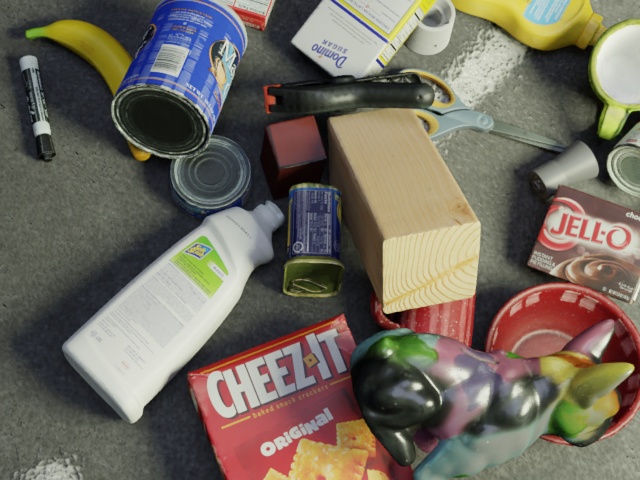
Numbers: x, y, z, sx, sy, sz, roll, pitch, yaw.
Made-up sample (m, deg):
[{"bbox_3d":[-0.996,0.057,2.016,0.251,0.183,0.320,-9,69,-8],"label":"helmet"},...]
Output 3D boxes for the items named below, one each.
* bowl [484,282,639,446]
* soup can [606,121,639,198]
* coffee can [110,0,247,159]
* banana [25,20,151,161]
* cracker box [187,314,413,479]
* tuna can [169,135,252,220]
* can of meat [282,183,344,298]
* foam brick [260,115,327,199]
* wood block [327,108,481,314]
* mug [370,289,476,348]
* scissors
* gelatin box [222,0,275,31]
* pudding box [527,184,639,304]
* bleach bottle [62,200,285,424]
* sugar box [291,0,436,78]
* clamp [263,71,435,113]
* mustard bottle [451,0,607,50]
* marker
[{"bbox_3d":[0.235,0.125,1.049,0.162,0.055,0.162,1,70,-4],"label":"bowl"},{"bbox_3d":[0.356,-0.098,1.121,0.068,0.069,0.102,42,60,10],"label":"soup can"},{"bbox_3d":[-0.141,-0.168,1.081,0.103,0.103,0.140,15,54,1],"label":"coffee can"},{"bbox_3d":[-0.225,-0.172,1.132,0.069,0.037,0.198,-43,77,1],"label":"banana"},{"bbox_3d":[-0.012,0.197,0.995,0.164,0.072,0.214,-20,73,-12],"label":"cracker box"},{"bbox_3d":[-0.113,-0.065,1.101,0.086,0.034,0.086,1,70,-4],"label":"tuna can"},{"bbox_3d":[-0.007,0.001,1.051,0.057,0.102,0.084,2,68,-3],"label":"can of meat"},{"bbox_3d":[-0.028,-0.083,1.092,0.051,0.078,0.053,-14,72,-13],"label":"foam brick"},{"bbox_3d":[0.075,-0.036,1.025,0.090,0.090,0.206,-10,39,-9],"label":"wood block"},{"bbox_3d":[0.098,0.072,1.035,0.117,0.093,0.081,22,62,-25],"label":"mug"},{"bbox_3d":[0.160,-0.115,1.151,0.202,0.016,0.096,33,72,7],"label":"scissors"},{"bbox_3d":[-0.083,-0.283,1.184,0.073,0.030,0.089,17,70,0],"label":"gelatin box"},{"bbox_3d":[0.278,0.005,1.079,0.114,0.039,0.090,22,91,17],"label":"pudding box"},{"bbox_3d":[-0.126,0.056,1.043,0.102,0.068,0.250,44,71,10],"label":"bleach bottle"},{"bbox_3d":[0.060,-0.251,1.139,0.093,0.048,0.176,41,100,16],"label":"sugar box"},{"bbox_3d":[0.032,-0.149,1.079,0.171,0.120,0.039,1,100,8],"label":"clamp"},{"bbox_3d":[0.238,-0.265,1.188,0.191,0.058,0.096,30,66,6],"label":"mustard bottle"},{"bbox_3d":[-0.296,-0.137,1.120,0.020,0.020,0.121,-13,72,-9],"label":"marker"}]
